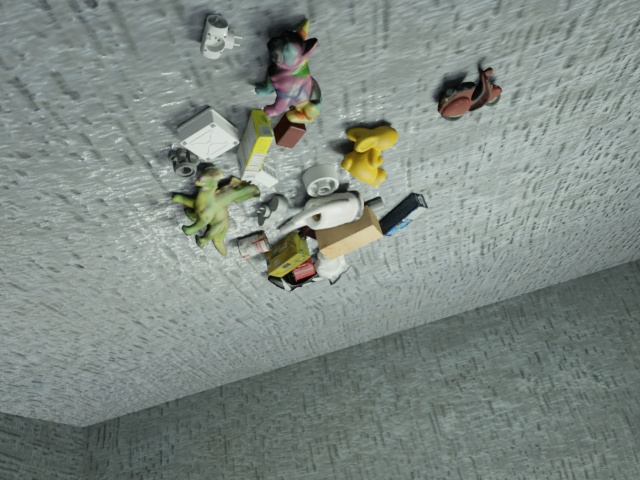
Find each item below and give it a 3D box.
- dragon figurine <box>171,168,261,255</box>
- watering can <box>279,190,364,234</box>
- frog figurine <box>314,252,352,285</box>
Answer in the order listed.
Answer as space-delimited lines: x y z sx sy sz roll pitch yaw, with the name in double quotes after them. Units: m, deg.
-0.285 -0.090 1.549 0.242 0.124 0.403 -27 -28 4 "dragon figurine"
0.005 -0.085 1.693 0.225 0.104 0.344 -13 -5 -26 "watering can"
0.033 0.076 2.022 0.137 0.157 0.125 -33 23 4 "frog figurine"
